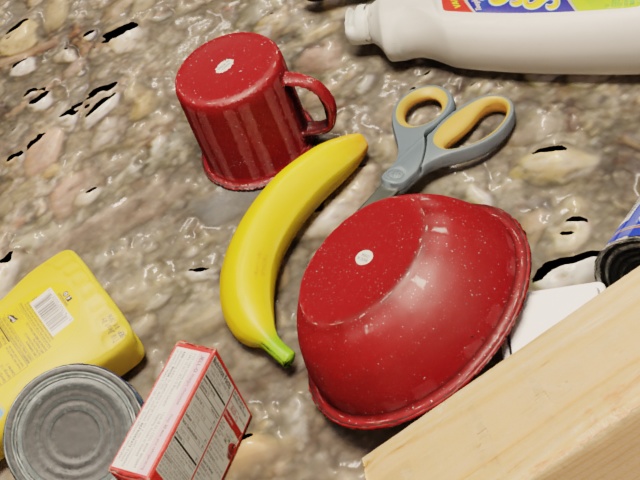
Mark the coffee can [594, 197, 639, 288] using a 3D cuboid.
[{"bbox_3d":[0.233,-0.013,0.595,0.103,0.103,0.140,24,62,34],"label":"coffee can"}]

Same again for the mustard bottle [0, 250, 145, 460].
[{"bbox_3d":[-0.216,0.094,0.692,0.191,0.058,0.096,-36,59,-12],"label":"mustard bottle"}]

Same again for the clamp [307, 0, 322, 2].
[{"bbox_3d":[0.075,-0.240,0.891,0.172,0.039,0.120,8,59,19],"label":"clamp"}]

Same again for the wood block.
[{"bbox_3d":[0.132,0.096,0.493,0.206,0.090,0.090,-37,22,11],"label":"wood block"}]

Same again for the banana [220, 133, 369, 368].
[{"bbox_3d":[-0.024,-0.001,0.724,0.069,0.037,0.197,15,57,6],"label":"banana"}]

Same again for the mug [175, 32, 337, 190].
[{"bbox_3d":[-0.045,-0.097,0.780,0.117,0.081,0.093,2,51,21],"label":"mug"}]

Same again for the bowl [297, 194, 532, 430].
[{"bbox_3d":[0.040,0.027,0.619,0.162,0.055,0.162,-32,33,23],"label":"bowl"}]

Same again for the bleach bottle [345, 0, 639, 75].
[{"bbox_3d":[0.138,-0.162,0.786,0.251,0.068,0.102,0,51,22],"label":"bleach bottle"}]

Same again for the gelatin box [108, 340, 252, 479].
[{"bbox_3d":[-0.078,0.115,0.616,0.030,0.073,0.089,8,54,25],"label":"gelatin box"}]

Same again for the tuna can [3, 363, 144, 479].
[{"bbox_3d":[-0.144,0.117,0.637,0.086,0.034,0.086,1,76,-2],"label":"tuna can"}]

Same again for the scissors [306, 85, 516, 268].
[{"bbox_3d":[0.047,-0.053,0.741,0.201,0.016,0.096,-32,45,-18],"label":"scissors"}]
